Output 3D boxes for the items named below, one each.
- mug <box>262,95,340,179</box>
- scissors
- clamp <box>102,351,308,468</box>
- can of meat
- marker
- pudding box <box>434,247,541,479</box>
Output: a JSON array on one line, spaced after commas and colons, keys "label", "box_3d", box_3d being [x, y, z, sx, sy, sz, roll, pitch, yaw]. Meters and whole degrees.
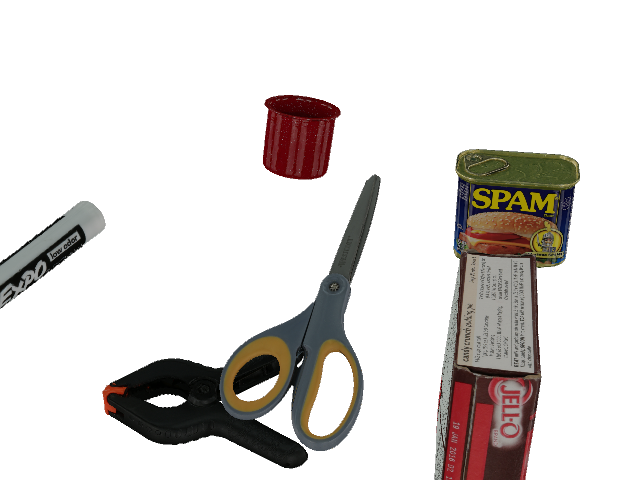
[{"label": "mug", "box_3d": [-0.021, -0.129, 1.315, 0.093, 0.081, 0.117, 18, 25, 21]}, {"label": "scissors", "box_3d": [-0.010, 0.039, 0.675, 0.096, 0.201, 0.016, -2, -36, 7]}, {"label": "clamp", "box_3d": [-0.089, 0.125, 0.881, 0.171, 0.039, 0.120, 10, 38, 0]}, {"label": "can of meat", "box_3d": [0.164, -0.026, 0.909, 0.102, 0.084, 0.057, 5, 31, 8]}, {"label": "marker", "box_3d": [-0.152, 0.019, 0.517, 0.020, 0.020, 0.121, 0, 32, 41]}, {"label": "pudding box", "box_3d": [0.073, 0.066, 0.467, 0.039, 0.090, 0.113, 7, 25, 5]}]
